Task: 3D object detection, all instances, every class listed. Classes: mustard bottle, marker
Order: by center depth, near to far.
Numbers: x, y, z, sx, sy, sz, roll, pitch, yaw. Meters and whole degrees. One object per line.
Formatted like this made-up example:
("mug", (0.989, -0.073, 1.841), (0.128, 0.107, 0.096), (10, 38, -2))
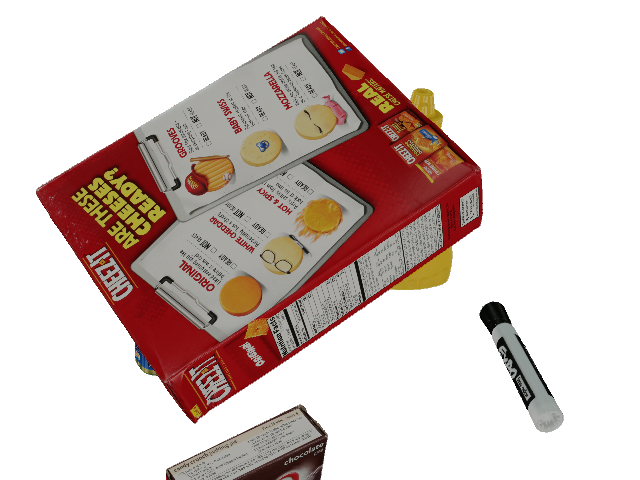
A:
("marker", (0.132, 0.080, 0.716), (0.020, 0.020, 0.121), (0, 33, -12))
("mustard bottle", (0.084, -0.048, 0.994), (0.096, 0.192, 0.058), (2, 27, -7))

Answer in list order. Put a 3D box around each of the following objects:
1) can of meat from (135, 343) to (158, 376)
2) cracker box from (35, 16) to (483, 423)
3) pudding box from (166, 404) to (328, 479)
("can of meat", (-0.128, 0.078, 1.025), (0.101, 0.084, 0.058), (-5, 20, -26))
("cracker box", (-0.035, -0.019, 0.643), (0.213, 0.164, 0.072), (-34, -32, -11))
("pudding box", (-0.053, 0.174, 0.745), (0.113, 0.090, 0.039), (-24, 52, -29))
